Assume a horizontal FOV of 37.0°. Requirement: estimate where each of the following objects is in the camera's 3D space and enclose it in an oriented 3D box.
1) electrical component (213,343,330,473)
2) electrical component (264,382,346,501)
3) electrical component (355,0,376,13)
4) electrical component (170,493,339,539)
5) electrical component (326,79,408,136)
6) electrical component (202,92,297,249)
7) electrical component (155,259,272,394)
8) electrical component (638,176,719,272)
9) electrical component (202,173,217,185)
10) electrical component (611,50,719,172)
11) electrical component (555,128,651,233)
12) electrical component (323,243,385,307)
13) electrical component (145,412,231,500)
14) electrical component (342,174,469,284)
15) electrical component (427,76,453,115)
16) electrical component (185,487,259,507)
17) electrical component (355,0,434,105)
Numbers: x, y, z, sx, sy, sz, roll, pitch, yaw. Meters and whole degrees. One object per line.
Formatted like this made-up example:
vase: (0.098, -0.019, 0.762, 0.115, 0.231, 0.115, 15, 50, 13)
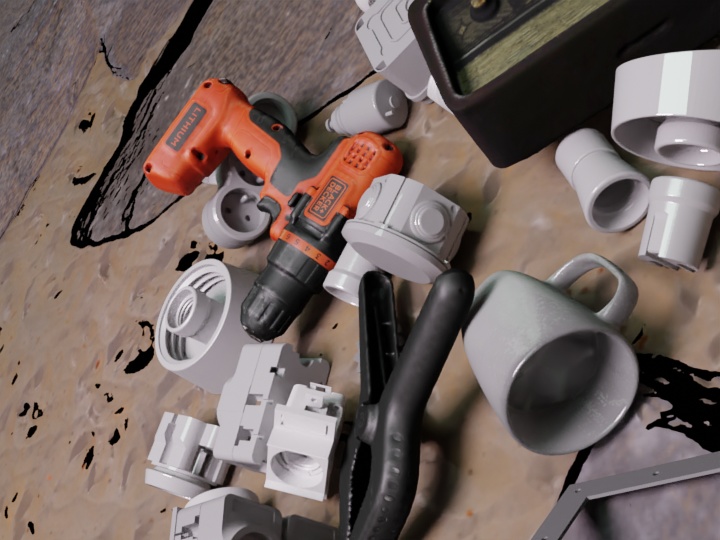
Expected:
electrical component: (-0.068, 0.103, 0.800, 0.056, 0.050, 0.089, -4, 65, 47)
electrical component: (-0.036, 0.116, 0.740, 0.063, 0.042, 0.081, -68, -10, -49)
electrical component: (0.023, -0.249, 0.920, 0.048, 0.048, 0.062, -18, 48, 41)
electrical component: (-0.065, 0.244, 0.666, 0.060, 0.105, 0.186, -25, 51, 37)
electrical component: (0.003, -0.126, 0.869, 0.078, 0.040, 0.040, -13, 59, 44)
electrical component: (-0.103, -0.084, 0.953, 0.074, 0.052, 0.138, -26, 46, 65)
electrical component: (-0.126, 0.043, 0.894, 0.108, 0.060, 0.108, -26, 50, 36)
electrical component: (0.181, -0.026, 0.611, 0.040, 0.040, 0.046, 9, 81, 50)
electrical component: (-0.135, -0.126, 1.020, 0.043, 0.043, 0.081, -23, 52, 38)
electrical component: (0.190, -0.093, 0.597, 0.099, 0.099, 0.064, 3, 76, 49)
electrical component: (0.148, -0.059, 0.666, 0.044, 0.044, 0.065, -46, 36, 19)
electrical component: (0.000, 0.000, 0.797, 0.040, 0.040, 0.046, 10, 71, 50)
electrical component: (-0.133, 0.148, 0.841, 0.078, 0.058, 0.057, 1, 66, 49)
electrical component: (0.032, -0.027, 0.745, 0.080, 0.080, 0.051, 12, 72, 51)
electrical component: (0.079, -0.132, 0.784, 0.043, 0.043, 0.081, -54, 39, 9)
electrical component: (-0.097, 0.191, 0.777, 0.055, 0.055, 0.047, -38, 47, 26)
electrical component: (0.060, -0.194, 0.833, 0.113, 0.057, 0.078, -43, 42, 21)
